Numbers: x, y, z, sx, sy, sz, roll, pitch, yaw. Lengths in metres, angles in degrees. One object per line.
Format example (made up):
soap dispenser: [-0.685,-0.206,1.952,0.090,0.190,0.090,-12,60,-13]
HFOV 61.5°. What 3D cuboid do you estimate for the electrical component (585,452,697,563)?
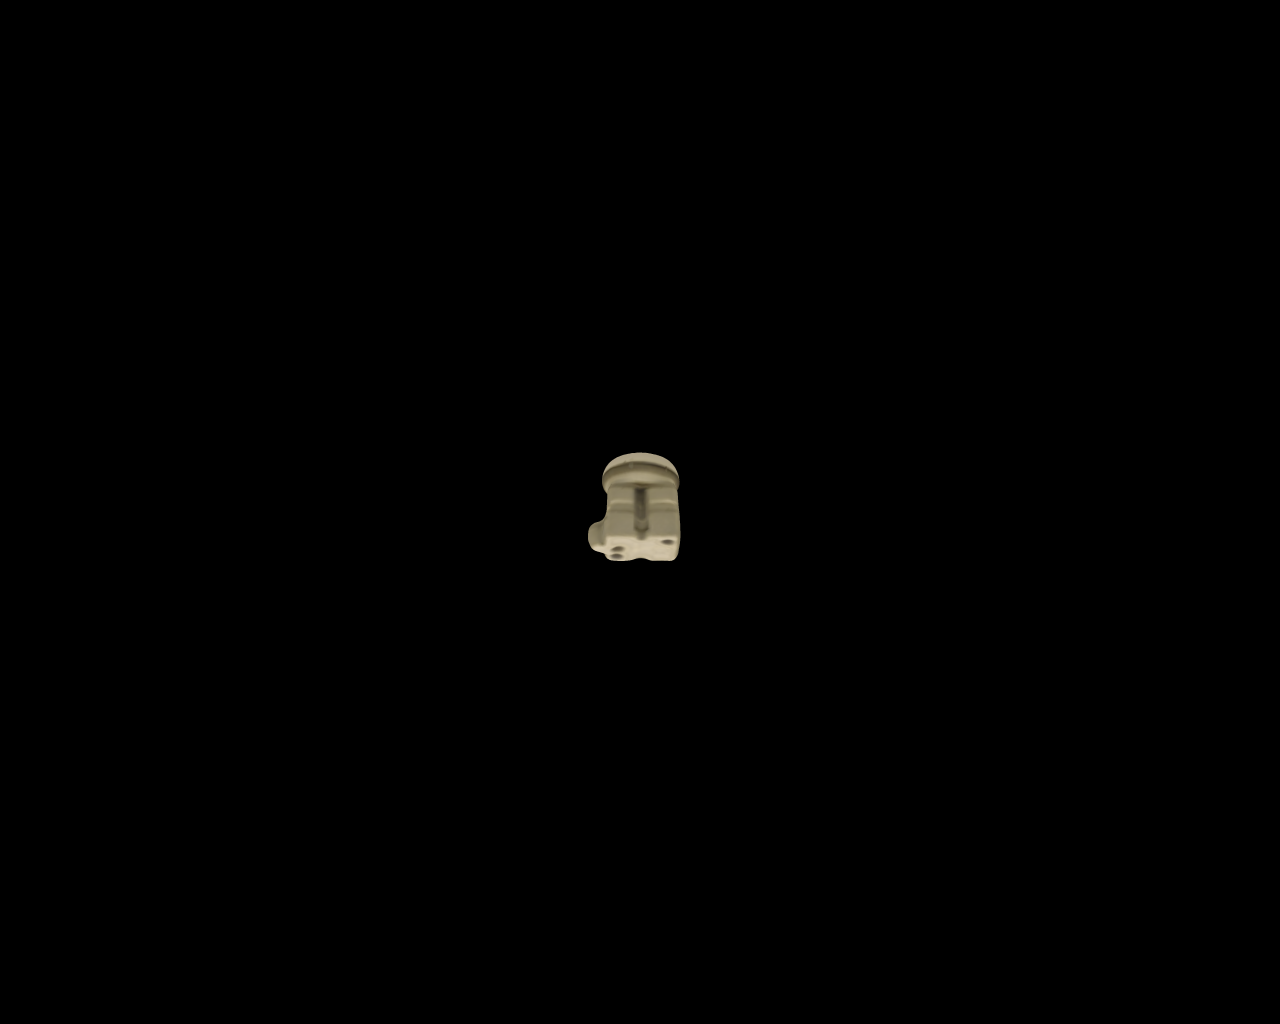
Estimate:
electrical component: [0.001,-0.003,0.650,0.066,0.055,0.048,1,-28,-2]
